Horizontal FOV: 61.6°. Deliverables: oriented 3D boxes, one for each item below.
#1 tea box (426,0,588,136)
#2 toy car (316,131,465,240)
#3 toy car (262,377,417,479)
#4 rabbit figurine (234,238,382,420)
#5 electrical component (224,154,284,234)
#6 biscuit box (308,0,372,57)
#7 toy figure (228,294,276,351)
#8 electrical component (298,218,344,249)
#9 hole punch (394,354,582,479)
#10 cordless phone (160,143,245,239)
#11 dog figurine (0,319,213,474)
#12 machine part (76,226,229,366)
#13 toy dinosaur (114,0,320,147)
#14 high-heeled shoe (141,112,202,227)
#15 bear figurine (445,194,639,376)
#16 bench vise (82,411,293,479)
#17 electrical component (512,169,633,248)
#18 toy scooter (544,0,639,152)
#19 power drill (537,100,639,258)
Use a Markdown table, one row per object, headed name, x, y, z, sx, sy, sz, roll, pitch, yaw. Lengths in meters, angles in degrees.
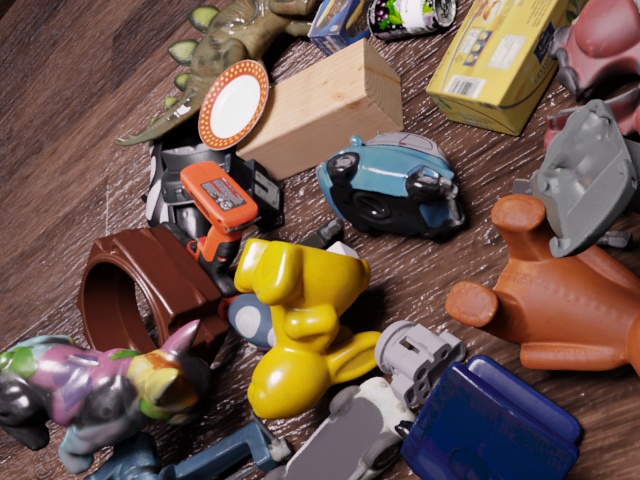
| name | x | y | z | sx | sy | sz | roll | pitch | yaw |
| --- | --- | --- | --- | --- | --- | --- | --- | --- | --- |
| tea box | 0.201 | -0.206 | 0.572 | 0.098 | 0.068 | 0.169 | 31 | 90 | 44 |
| toy car | 0.084 | -0.069 | 0.584 | 0.162 | 0.109 | 0.103 | 9 | 58 | 33 |
| toy car | 0.012 | 0.224 | 0.531 | 0.201 | 0.056 | 0.074 | -51 | 53 | 10 |
| rabbit figurine | -0.017 | 0.093 | 0.539 | 0.122 | 0.162 | 0.173 | 0 | 75 | 55 |
| electrical component | -0.098 | -0.066 | 0.721 | 0.048 | 0.119 | 0.075 | -20 | 60 | 29 |
| biscuit box | 0.056 | -0.362 | 0.775 | 0.059 | 0.062 | 0.202 | 13 | 78 | 41 |
| toy figure | -0.051 | 0.112 | 0.640 | 0.155 | 0.058 | 0.064 | 23 | 123 | 42 |
| electrical component | -0.001 | -0.002 | 0.651 | 0.094 | 0.063 | 0.021 | -37 | 92 | 33 |
| hole punch | 0.130 | 0.163 | 0.422 | 0.142 | 0.092 | 0.115 | 34 | 95 | 25 |
| cordless phone | -0.161 | -0.049 | 0.803 | 0.147 | 0.088 | 0.184 | -8 | 84 | 12 |
| dog figurine | -0.224 | 0.146 | 0.574 | 0.219 | 0.191 | 0.108 | -35 | 22 | 26 |
| machine part | -0.226 | 0.100 | 0.698 | 0.202 | 0.087 | 0.201 | 47 | 127 | 21 |
| toy dinosaur | -0.139 | -0.292 | 0.845 | 0.471 | 0.105 | 0.199 | -45 | 57 | 0 |
| high-heeled shoe | -0.222 | -0.128 | 0.886 | 0.145 | 0.086 | 0.248 | 29 | 94 | 41 |
| bear figurine | 0.215 | 0.058 | 0.392 | 0.196 | 0.131 | 0.120 | 25 | 83 | 50 |
| bench vise | -0.146 | 0.272 | 0.604 | 0.241 | 0.128 | 0.224 | -31 | 39 | -1 |
| electrical component | 0.228 | -0.034 | 0.485 | 0.102 | 0.045 | 0.078 | 3 | 100 | 44 |
| toy scooter | 0.261 | -0.146 | 0.491 | 0.135 | 0.075 | 0.184 | -23 | 60 | 31 |
| power drill | 0.255 | -0.006 | 0.337 | 0.085 | 0.207 | 0.232 | 103 | 177 | -47 |
